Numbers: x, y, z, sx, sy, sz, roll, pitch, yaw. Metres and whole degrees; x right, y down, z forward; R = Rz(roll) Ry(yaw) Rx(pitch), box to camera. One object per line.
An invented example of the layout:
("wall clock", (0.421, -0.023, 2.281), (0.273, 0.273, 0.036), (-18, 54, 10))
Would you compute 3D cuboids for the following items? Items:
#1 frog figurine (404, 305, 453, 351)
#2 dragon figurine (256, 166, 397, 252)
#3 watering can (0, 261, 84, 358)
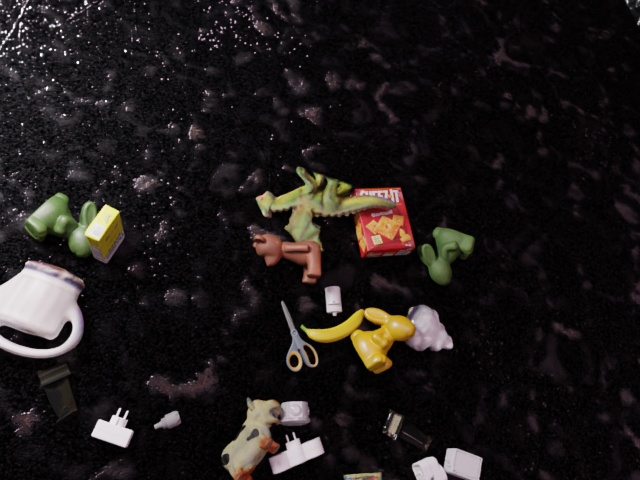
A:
("frog figurine", (0.314, 0.268, 1.489), (0.160, 0.120, 0.140), (30, 43, 11))
("dragon figurine", (0.005, -0.079, 1.561), (0.410, 0.122, 0.243), (21, 91, 2))
("watering can", (-0.735, 0.150, 1.255), (0.347, 0.102, 0.229), (22, 62, -6))
